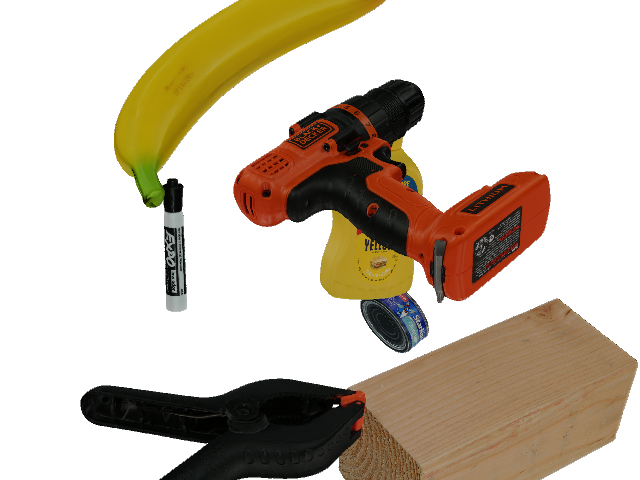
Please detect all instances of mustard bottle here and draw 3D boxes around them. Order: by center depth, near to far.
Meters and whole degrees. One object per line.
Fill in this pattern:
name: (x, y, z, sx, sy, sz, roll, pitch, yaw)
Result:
mustard bottle: (0.055, -0.037, 1.081, 0.096, 0.192, 0.058, -2, 22, -18)

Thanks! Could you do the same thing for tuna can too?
tuna can: (0.088, 0.092, 1.281, 0.033, 0.086, 0.086, -38, 17, -23)

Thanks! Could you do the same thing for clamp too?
clamp: (-0.049, 0.120, 0.621, 0.171, 0.039, 0.120, -4, 34, -15)

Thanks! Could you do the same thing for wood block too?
wood block: (0.124, 0.132, 0.800, 0.205, 0.090, 0.091, -19, 41, -29)

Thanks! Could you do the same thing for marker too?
marker: (-0.130, 0.004, 0.951, 0.020, 0.121, 0.020, 0, 18, 0)

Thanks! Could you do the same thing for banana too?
banana: (-0.044, -0.091, 0.559, 0.070, 0.197, 0.037, 33, -27, 21)

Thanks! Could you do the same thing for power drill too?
power drill: (0.061, -0.043, 0.742, 0.188, 0.057, 0.184, 26, 49, 36)
